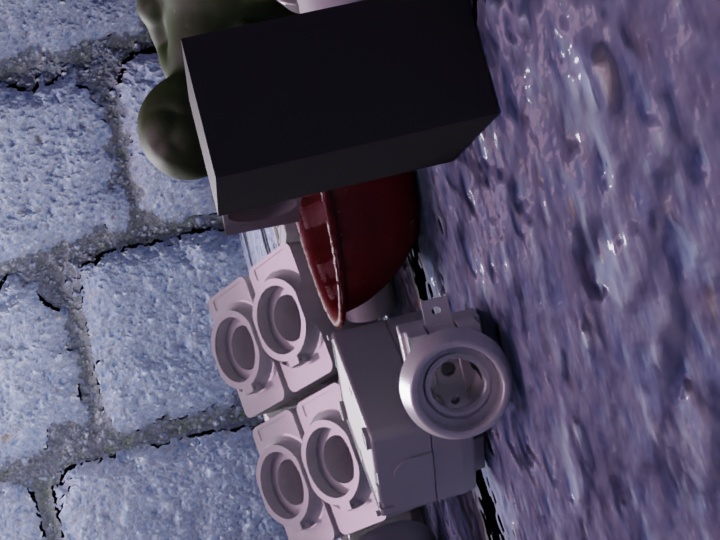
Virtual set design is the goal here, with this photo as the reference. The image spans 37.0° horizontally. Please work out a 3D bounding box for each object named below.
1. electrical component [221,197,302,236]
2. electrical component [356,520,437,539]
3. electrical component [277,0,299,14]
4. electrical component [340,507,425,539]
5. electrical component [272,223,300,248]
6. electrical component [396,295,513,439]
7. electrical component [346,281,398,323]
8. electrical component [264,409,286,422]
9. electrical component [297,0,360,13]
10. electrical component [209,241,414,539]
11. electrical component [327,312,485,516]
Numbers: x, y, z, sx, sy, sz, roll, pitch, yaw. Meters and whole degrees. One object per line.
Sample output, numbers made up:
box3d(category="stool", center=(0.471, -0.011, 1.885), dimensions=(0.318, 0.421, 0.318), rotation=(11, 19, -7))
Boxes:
box3d(category="electrical component", center=(-0.057, -0.057, 0.565), dimensions=(0.081, 0.042, 0.063), rotation=(113, 144, -75))
box3d(category="electrical component", center=(0.020, 0.229, 0.737), dimensions=(0.064, 0.099, 0.099), rotation=(-121, 18, -45))
box3d(category="electrical component", center=(-0.032, -0.166, 0.557), dimensions=(0.066, 0.048, 0.055), rotation=(-63, -29, -19))
box3d(category="electrical component", center=(0.017, 0.197, 0.817), dimensions=(0.108, 0.060, 0.108), rotation=(166, 90, -82))
box3d(category="electrical component", center=(-0.035, -0.053, 0.762), dimensions=(0.113, 0.057, 0.078), rotation=(108, 147, -75))
box3d(category="electrical component", center=(0.040, 0.046, 0.470), dimensions=(0.055, 0.048, 0.066), rotation=(-107, 4, -83))
box3d(category="electrical component", center=(0.000, 0.000, 0.679), dimensions=(0.044, 0.044, 0.065), rotation=(-127, 20, -70))
box3d(category="electrical component", center=(-0.029, 0.108, 0.856), dimensions=(0.059, 0.095, 0.053), rotation=(85, 168, -48))
box3d(category="electrical component", center=(-0.010, -0.135, 0.504), dimensions=(0.079, 0.044, 0.077), rotation=(98, 157, -69))
box3d(category="electrical component", center=(-0.031, 0.084, 0.722), dimensions=(0.105, 0.060, 0.186), rotation=(-34, 72, 44))
box3d(category="electrical component", center=(0.023, 0.068, 0.560), dimensions=(0.096, 0.061, 0.061), rotation=(-114, 12, -50))
